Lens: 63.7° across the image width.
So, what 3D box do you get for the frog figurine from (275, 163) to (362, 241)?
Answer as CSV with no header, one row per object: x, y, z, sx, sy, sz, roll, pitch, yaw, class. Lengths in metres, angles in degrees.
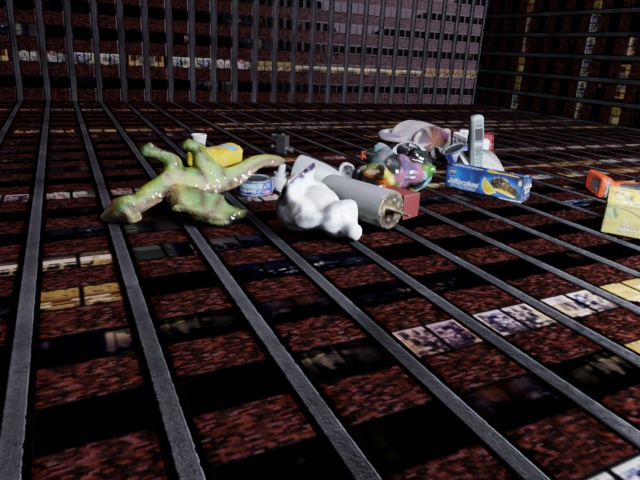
0.003,-0.047,0.934,0.160,0.121,0.138,43,18,5,frog figurine

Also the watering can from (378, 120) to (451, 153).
0.378,-0.368,1.822,0.349,0.102,0.227,-7,23,-25,watering can

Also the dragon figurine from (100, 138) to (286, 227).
-0.221,-0.097,1.027,0.412,0.119,0.248,-10,43,-24,dragon figurine
